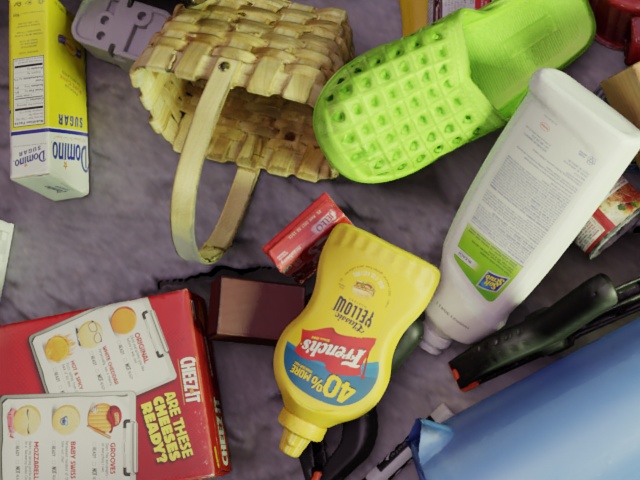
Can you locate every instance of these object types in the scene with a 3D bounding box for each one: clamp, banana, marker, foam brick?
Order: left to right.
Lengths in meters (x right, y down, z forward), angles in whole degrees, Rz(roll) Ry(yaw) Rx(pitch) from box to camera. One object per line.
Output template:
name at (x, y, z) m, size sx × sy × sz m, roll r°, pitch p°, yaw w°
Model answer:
foam brick at (-0.055, 0.063, 0.931) m, size 0.078 × 0.053 × 0.051 m, roll 7°, pitch 77°, yaw -14°
clamp at (0.028, 0.132, 0.914) m, size 0.120 × 0.039 × 0.171 m, roll 0°, pitch 82°, yaw 37°
marker at (0.068, 0.187, 0.915) m, size 0.121 × 0.020 × 0.020 m, roll -43°, pitch 75°, yaw 1°
banana at (0.078, -0.169, 0.969) m, size 0.070 × 0.037 × 0.198 m, roll 14°, pitch 83°, yaw 11°
clamp at (0.195, 0.070, 0.864) m, size 0.210 × 0.164 × 0.036 m, roll -37°, pitch 68°, yaw 42°

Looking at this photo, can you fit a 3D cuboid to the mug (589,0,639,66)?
mug at (0.271, -0.208, 0.917) m, size 0.093 × 0.081 × 0.117 m, roll 5°, pitch 80°, yaw 11°

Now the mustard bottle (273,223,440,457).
mustard bottle at (0.016, 0.089, 0.873) m, size 0.096 × 0.058 × 0.191 m, roll 27°, pitch 92°, yaw 10°

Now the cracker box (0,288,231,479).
cracker box at (-0.198, 0.145, 0.948) m, size 0.214 × 0.072 × 0.164 m, roll -11°, pitch 79°, yaw 8°

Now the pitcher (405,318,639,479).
pitcher at (0.204, 0.167, 0.847) m, size 0.243 × 0.149 × 0.145 m, roll -31°, pitch 60°, yaw 1°

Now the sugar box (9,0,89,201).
sugar box at (-0.252, -0.132, 0.998) m, size 0.048 × 0.093 × 0.176 m, roll -8°, pitch 79°, yaw 9°

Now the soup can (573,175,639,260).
soup can at (0.219, -0.043, 0.903) m, size 0.068 × 0.068 × 0.102 m, roll -41°, pitch 75°, yaw 1°

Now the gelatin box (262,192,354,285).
gelatin box at (-0.006, 0.001, 0.927) m, size 0.073 × 0.089 × 0.030 m, roll -41°, pitch 76°, yaw 1°

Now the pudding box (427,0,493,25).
pudding box at (0.153, -0.215, 0.947) m, size 0.113 × 0.039 × 0.090 m, roll 5°, pitch 79°, yaw -11°

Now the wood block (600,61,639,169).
wood block at (0.316, -0.056, 0.848) m, size 0.090 × 0.091 × 0.206 m, roll -25°, pitch 90°, yaw -2°

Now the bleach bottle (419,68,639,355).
bleach bottle at (0.149, -0.010, 0.874) m, size 0.103 × 0.068 × 0.251 m, roll 43°, pitch 117°, yaw 19°

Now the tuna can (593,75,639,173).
tuna can at (0.272, -0.102, 0.922) m, size 0.086 × 0.033 × 0.086 m, roll -2°, pitch 79°, yaw 10°
